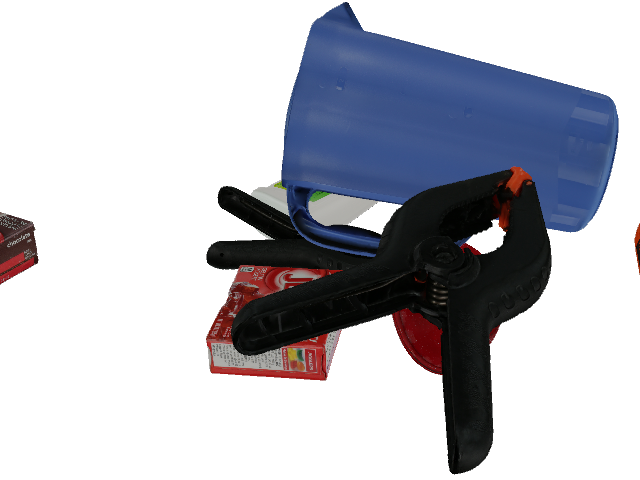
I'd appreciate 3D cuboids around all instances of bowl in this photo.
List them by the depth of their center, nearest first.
[{"bbox_3d":[0.151,0.065,1.166,0.161,0.162,0.055,0,-8,-42],"label":"bowl"}]

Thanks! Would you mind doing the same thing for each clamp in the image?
[{"bbox_3d":[0.058,0.027,0.473,0.120,0.039,0.171,38,55,24],"label":"clamp"},{"bbox_3d":[-0.013,0.011,1.032,0.210,0.036,0.164,18,23,-1],"label":"clamp"}]

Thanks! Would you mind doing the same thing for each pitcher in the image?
[{"bbox_3d":[0.093,-0.071,0.818,0.243,0.149,0.145,13,40,2],"label":"pitcher"}]

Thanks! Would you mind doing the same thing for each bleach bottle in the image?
[{"bbox_3d":[0.032,-0.075,1.351,0.103,0.068,0.250,25,43,34],"label":"bleach bottle"}]

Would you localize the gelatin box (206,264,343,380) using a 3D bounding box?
[{"bbox_3d":[-0.025,0.049,0.671,0.073,0.030,0.089,3,31,11],"label":"gelatin box"}]

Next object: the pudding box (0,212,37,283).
[{"bbox_3d":[-0.273,0.006,0.759,0.114,0.039,0.089,14,30,28],"label":"pudding box"}]

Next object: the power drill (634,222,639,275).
[{"bbox_3d":[0.262,-0.039,0.737,0.057,0.188,0.184,5,38,9],"label":"power drill"}]
